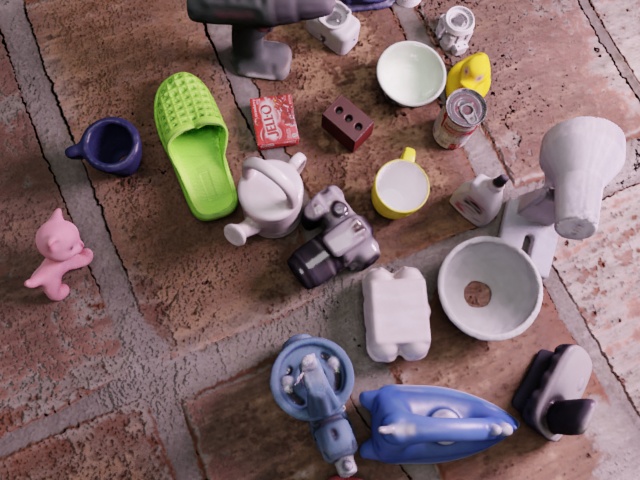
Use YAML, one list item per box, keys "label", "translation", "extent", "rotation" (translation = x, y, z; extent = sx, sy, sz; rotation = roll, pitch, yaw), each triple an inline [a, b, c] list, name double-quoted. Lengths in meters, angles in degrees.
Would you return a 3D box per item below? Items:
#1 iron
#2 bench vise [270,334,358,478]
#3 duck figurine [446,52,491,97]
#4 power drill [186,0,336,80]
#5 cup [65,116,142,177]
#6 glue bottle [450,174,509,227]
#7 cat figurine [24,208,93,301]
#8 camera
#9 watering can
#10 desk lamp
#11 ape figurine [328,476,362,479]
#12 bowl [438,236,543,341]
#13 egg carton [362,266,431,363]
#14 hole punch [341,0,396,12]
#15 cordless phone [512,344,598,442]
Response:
- label: "iron"
  translation: [0.189, 0.274, 0.841]
  extent: [0.258, 0.141, 0.119]
  rotation: [0, 77, -3]
- label: "bench vise"
  translation: [0.013, 0.222, 0.803]
  extent: [0.121, 0.219, 0.207]
  rotation: [-39, 82, -11]
- label: "duck figurine"
  translation: [0.269, -0.293, 1.006]
  extent: [0.077, 0.086, 0.105]
  rotation: [30, 77, 4]
- label: "power drill"
  translation: [-0.093, -0.348, 0.935]
  extent: [0.229, 0.208, 0.075]
  rotation: [6, 76, -1]
- label: "cup"
  translation: [-0.341, -0.138, 0.931]
  extent: [0.118, 0.095, 0.091]
  rotation: [-12, 78, -6]
- label: "glue bottle"
  translation: [0.262, -0.073, 0.909]
  extent: [0.078, 0.173, 0.037]
  rotation: [38, 78, 6]
- label: "cat figurine"
  translation: [-0.408, 0.022, 0.878]
  extent: [0.067, 0.118, 0.128]
  rotation: [28, 77, 4]
- label: "camera"
  translation: [0.008, 0.003, 0.914]
  extent: [0.137, 0.101, 0.143]
  rotation: [-35, 81, -10]
- label: "watering can"
  translation: [-0.078, -0.065, 0.878]
  extent: [0.101, 0.194, 0.173]
  rotation: [14, 76, 1]
- label: "desk lamp"
  translation: [0.374, -0.060, 0.892]
  extent: [0.118, 0.213, 0.203]
  rotation: [17, 77, 1]
- label: "ape figurine"
  translation: [0.040, 0.382, 0.833]
  extent: [0.078, 0.092, 0.076]
  rotation: [-40, 82, -11]
- label: "bowl"
  translation: [0.264, 0.082, 0.924]
  extent: [0.167, 0.075, 0.167]
  rotation: [1, 77, -3]
- label: "egg carton"
  translation: [0.122, 0.117, 0.910]
  extent: [0.107, 0.069, 0.150]
  rotation: [-3, 77, -4]
- label: "hole punch"
  translation: [0.085, -0.480, 1.036]
  extent: [0.108, 0.091, 0.101]
  rotation: [-9, 77, -5]
- label: "cordless phone"
  translation: [0.373, 0.224, 0.840]
  extent: [0.094, 0.185, 0.148]
  rotation: [28, 77, 4]
